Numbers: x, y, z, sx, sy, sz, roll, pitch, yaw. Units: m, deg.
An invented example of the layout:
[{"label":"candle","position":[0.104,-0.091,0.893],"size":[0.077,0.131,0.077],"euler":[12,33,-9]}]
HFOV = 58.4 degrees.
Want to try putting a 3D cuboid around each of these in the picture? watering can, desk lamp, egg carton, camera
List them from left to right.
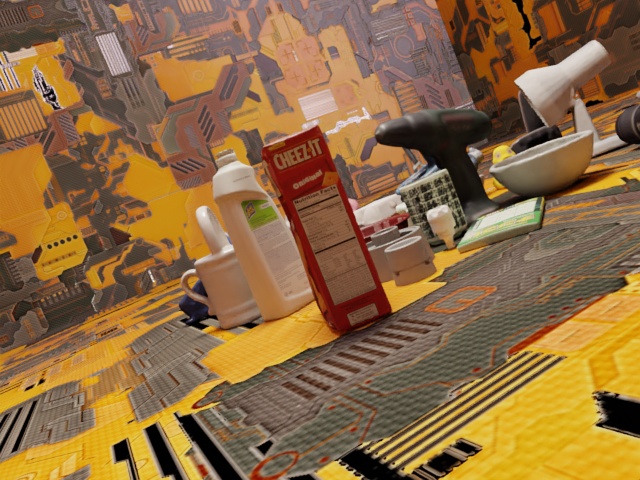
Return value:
[{"label":"watering can","position":[-0.142,0.032,0.923],"size":[0.173,0.194,0.100],"euler":[-24,6,-19]},{"label":"egg carton","position":[0.139,-0.054,1.328],"size":[0.107,0.069,0.151],"euler":[-17,7,47]},{"label":"desk lamp","position":[0.521,-0.272,1.147],"size":[0.203,0.213,0.118],"euler":[-20,6,20]},{"label":"camera","position":[0.580,-0.218,0.967],"size":[0.143,0.101,0.136],"euler":[-23,5,-12]}]

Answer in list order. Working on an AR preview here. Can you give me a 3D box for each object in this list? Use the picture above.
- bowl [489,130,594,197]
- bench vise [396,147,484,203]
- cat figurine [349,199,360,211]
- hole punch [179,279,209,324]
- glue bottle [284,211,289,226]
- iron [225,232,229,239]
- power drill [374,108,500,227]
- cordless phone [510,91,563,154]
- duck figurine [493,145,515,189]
[{"label":"bowl","position":[0.369,-0.115,0.934],"size":[0.167,0.075,0.167],"euler":[-22,5,2]},{"label":"bench vise","position":[0.230,-0.161,1.202],"size":[0.208,0.220,0.121],"euler":[-25,6,-27]},{"label":"cat figurine","position":[0.052,-0.049,1.375],"size":[0.128,0.118,0.067],"euler":[-24,6,-20]},{"label":"hole punch","position":[-0.227,0.103,1.130],"size":[0.101,0.091,0.109],"euler":[-21,5,10]},{"label":"glue bottle","position":[-0.034,-0.008,0.993],"size":[0.037,0.173,0.078],"euler":[-20,6,23]},{"label":"iron","position":[-0.110,0.018,1.235],"size":[0.257,0.141,0.119],"euler":[-19,6,36]},{"label":"power drill","position":[0.214,-0.126,0.966],"size":[0.230,0.208,0.075],"euler":[-25,6,-30]},{"label":"cordless phone","position":[0.471,-0.252,1.311],"size":[0.148,0.185,0.094],"euler":[-25,6,-26]},{"label":"duck figurine","position":[0.398,-0.160,1.223],"size":[0.077,0.086,0.104],"euler":[-21,5,10]}]
